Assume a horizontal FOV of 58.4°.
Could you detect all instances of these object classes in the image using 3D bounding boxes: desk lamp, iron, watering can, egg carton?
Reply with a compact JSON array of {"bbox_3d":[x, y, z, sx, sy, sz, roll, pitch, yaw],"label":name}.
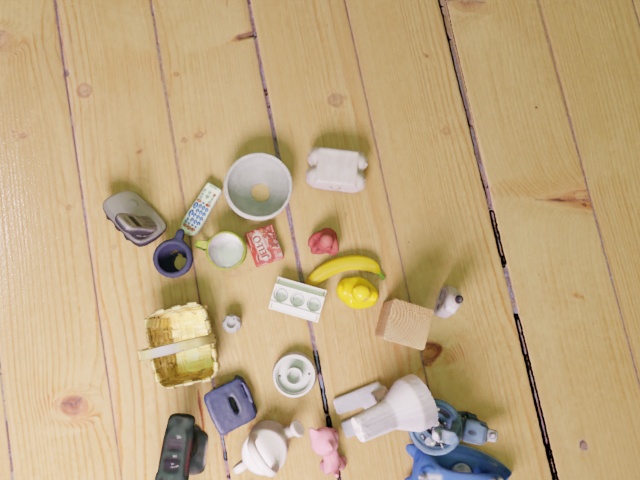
[{"bbox_3d":[0.142,0.380,1.268,0.203,0.213,0.118,-21,83,-3],"label":"desk lamp"},{"bbox_3d":[0.323,0.527,1.286,0.258,0.141,0.119,5,82,0],"label":"iron"},{"bbox_3d":[-0.116,0.459,1.263,0.101,0.194,0.173,33,83,4],"label":"watering can"},{"bbox_3d":[0.041,-0.173,1.415,0.150,0.069,0.107,5,82,0],"label":"egg carton"}]

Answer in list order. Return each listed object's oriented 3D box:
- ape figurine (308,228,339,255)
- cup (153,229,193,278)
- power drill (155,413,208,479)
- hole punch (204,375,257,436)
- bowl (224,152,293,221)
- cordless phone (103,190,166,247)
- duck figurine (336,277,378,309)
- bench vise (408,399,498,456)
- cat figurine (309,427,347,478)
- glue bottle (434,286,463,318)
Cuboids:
[{"bbox_3d":[0.013,0.005,1.378,0.078,0.092,0.076,37,83,4],"label":"ape figurine"},{"bbox_3d":[-0.339,0.035,1.368,0.091,0.095,0.118,12,82,1],"label":"cup"},{"bbox_3d":[-0.303,0.491,1.249,0.075,0.208,0.230,4,82,0],"label":"power drill"},{"bbox_3d":[-0.205,0.381,1.325,0.101,0.091,0.108,-26,83,-4],"label":"hole punch"},{"bbox_3d":[-0.148,-0.125,1.403,0.167,0.075,0.167,0,82,-1],"label":"bowl"},{"bbox_3d":[-0.448,-0.059,1.334,0.147,0.185,0.094,42,84,5],"label":"cordless phone"},{"bbox_3d":[0.091,0.125,1.366,0.104,0.086,0.077,17,82,2],"label":"duck figurine"},{"bbox_3d":[0.292,0.409,1.262,0.207,0.220,0.121,-9,82,-2],"label":"bench vise"},{"bbox_3d":[0.018,0.477,1.301,0.067,0.118,0.128,-19,83,-3],"label":"cat figurine"},{"bbox_3d":[0.304,0.141,1.323,0.037,0.173,0.078,21,82,3],"label":"glue bottle"}]
